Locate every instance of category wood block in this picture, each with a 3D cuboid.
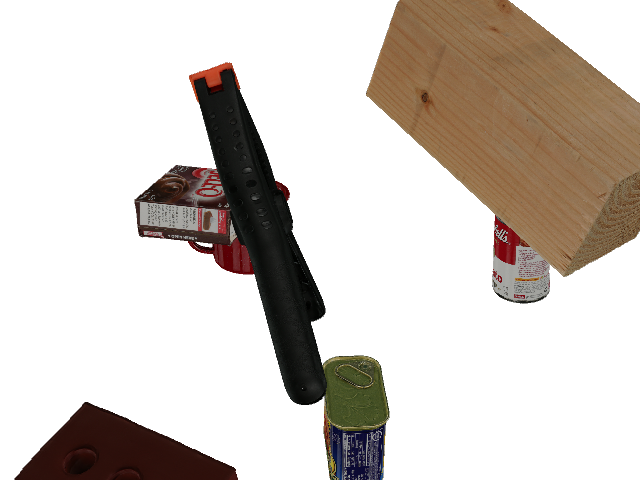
[{"bbox_3d":[0.139,-0.085,0.750,0.090,0.091,0.206,-23,57,-36],"label":"wood block"}]

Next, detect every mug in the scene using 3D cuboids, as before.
[{"bbox_3d":[-0.091,-0.014,1.181,0.117,0.081,0.093,-8,29,-14],"label":"mug"}]

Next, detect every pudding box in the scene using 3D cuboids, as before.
[{"bbox_3d":[-0.107,-0.034,0.971,0.090,0.039,0.113,5,23,11],"label":"pudding box"}]

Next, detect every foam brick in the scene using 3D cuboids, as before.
[{"bbox_3d":[-0.075,0.112,0.428,0.078,0.051,0.052,18,44,23],"label":"foam brick"}]

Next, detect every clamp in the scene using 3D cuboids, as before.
[{"bbox_3d":[-0.036,-0.011,0.698,0.036,0.210,0.164,-18,7,4],"label":"clamp"}]

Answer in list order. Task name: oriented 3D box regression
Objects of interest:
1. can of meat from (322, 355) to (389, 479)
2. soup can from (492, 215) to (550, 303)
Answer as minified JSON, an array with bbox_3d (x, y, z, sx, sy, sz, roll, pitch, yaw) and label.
[{"bbox_3d":[0.031,0.173,1.012,0.057,0.084,0.102,-2,32,-4],"label":"can of meat"},{"bbox_3d":[0.231,0.011,1.212,0.068,0.102,0.068,-2,30,1],"label":"soup can"}]
